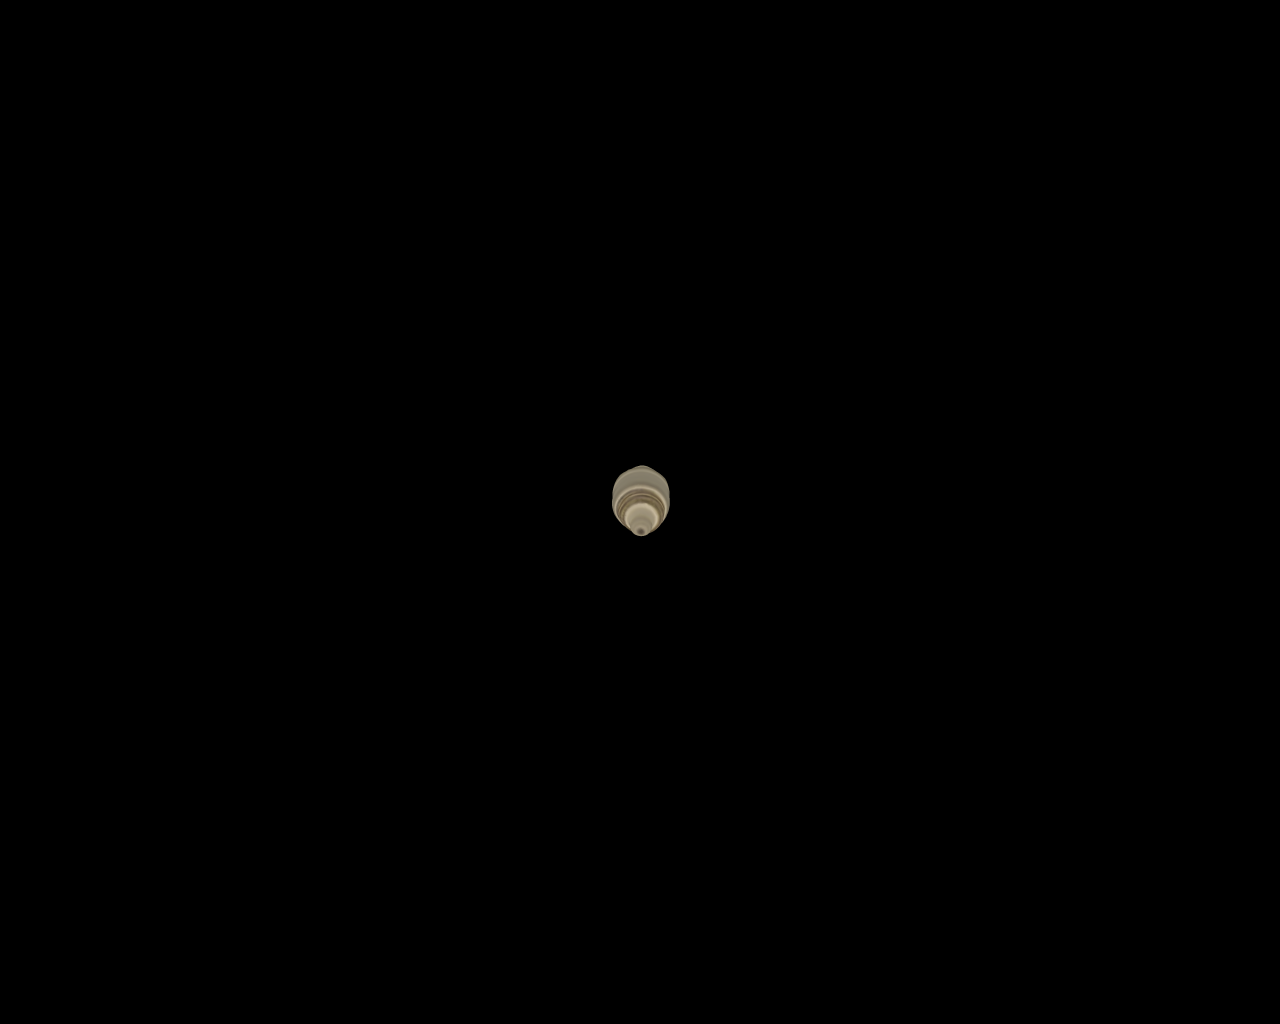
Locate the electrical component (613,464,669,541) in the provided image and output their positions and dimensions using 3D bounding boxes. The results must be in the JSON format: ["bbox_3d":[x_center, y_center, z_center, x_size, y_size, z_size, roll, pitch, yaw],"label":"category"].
[{"bbox_3d":[0.001,-0.003,0.650,0.035,0.035,0.061,0,28,0],"label":"electrical component"}]
